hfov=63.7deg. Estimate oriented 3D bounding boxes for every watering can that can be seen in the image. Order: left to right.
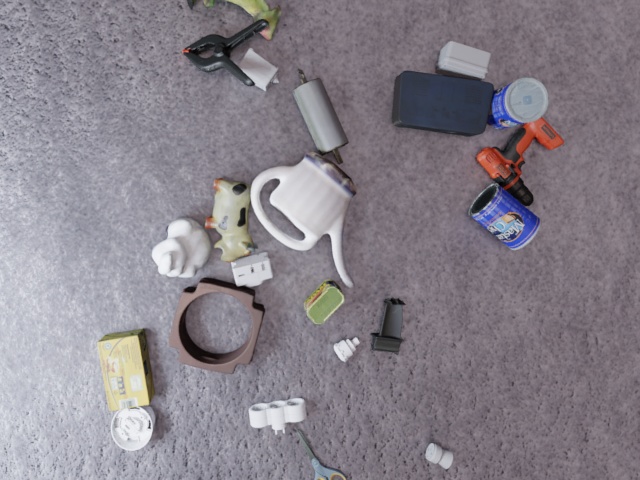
[{"bbox_3d":[0.004,-0.062,1.226,0.346,0.104,0.225,40,88,-10],"label":"watering can"}]

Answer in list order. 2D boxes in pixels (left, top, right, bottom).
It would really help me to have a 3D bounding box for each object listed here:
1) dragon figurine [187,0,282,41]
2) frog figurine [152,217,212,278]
[{"bbox_3d":[-0.214,-0.659,1.198,0.245,0.122,0.408,-24,97,-20],"label":"dragon figurine"},{"bbox_3d":[-0.313,0.019,1.173,0.123,0.160,0.137,2,94,-6],"label":"frog figurine"}]
